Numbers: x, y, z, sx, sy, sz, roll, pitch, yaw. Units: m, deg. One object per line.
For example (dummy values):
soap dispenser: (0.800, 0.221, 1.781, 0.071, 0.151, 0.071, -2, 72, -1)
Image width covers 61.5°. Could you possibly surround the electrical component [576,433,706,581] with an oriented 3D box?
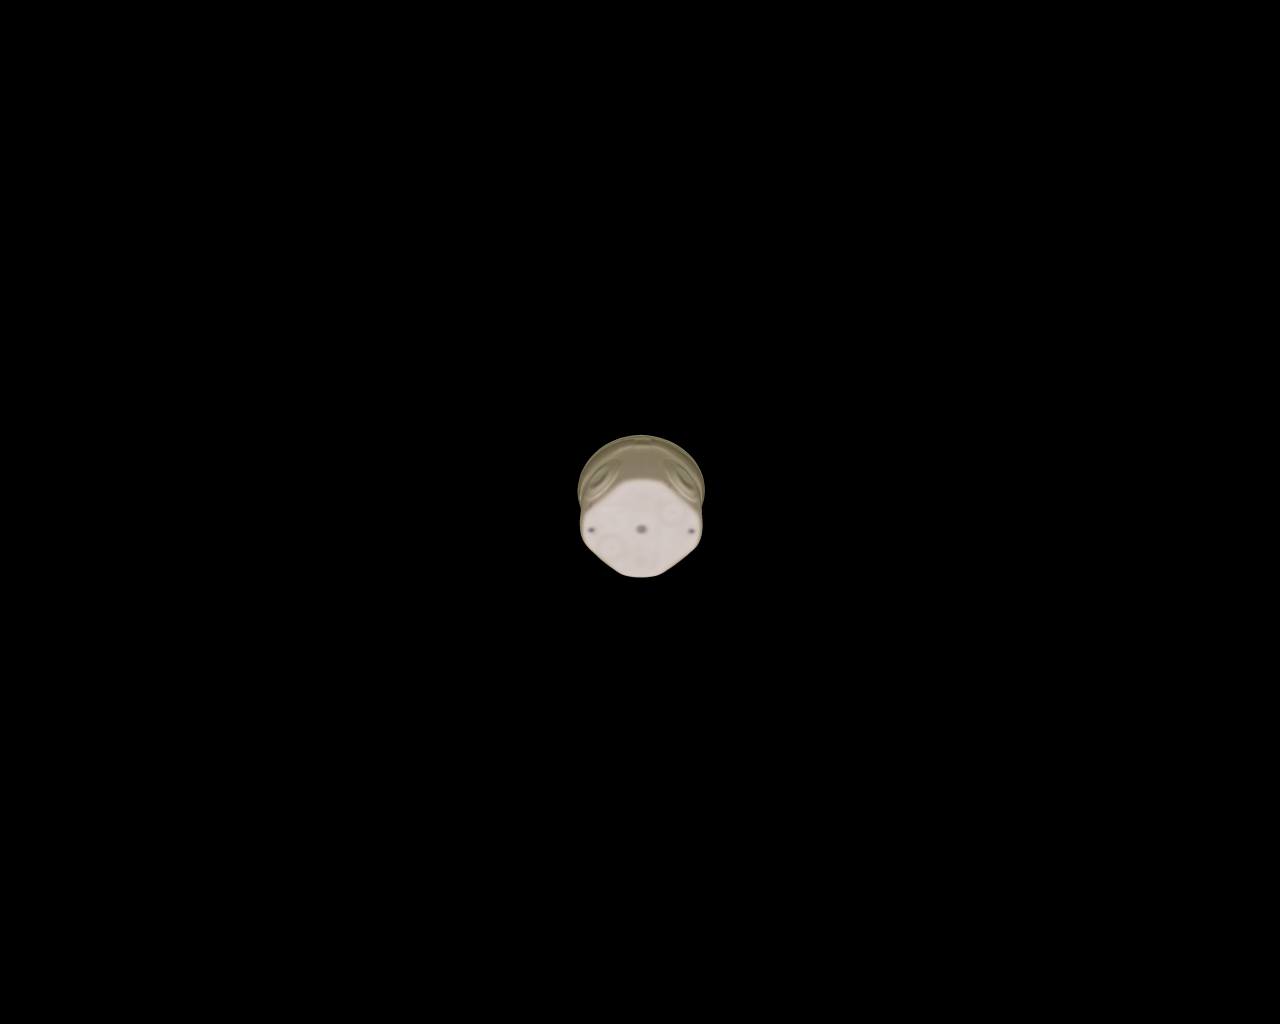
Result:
electrical component: (0.001, -0.003, 0.650, 0.080, 0.080, 0.051, 0, 32, 0)
